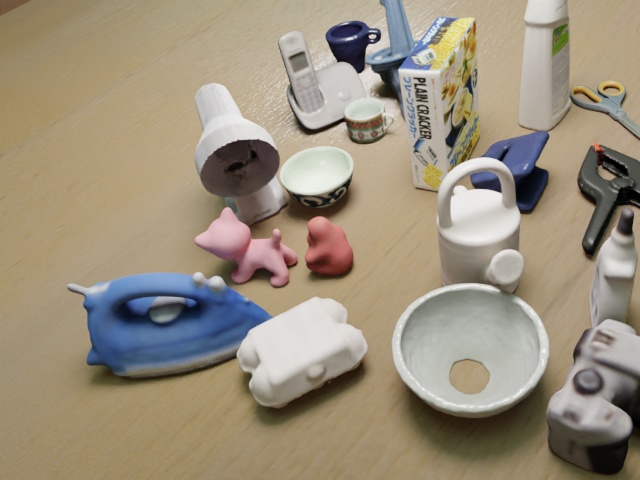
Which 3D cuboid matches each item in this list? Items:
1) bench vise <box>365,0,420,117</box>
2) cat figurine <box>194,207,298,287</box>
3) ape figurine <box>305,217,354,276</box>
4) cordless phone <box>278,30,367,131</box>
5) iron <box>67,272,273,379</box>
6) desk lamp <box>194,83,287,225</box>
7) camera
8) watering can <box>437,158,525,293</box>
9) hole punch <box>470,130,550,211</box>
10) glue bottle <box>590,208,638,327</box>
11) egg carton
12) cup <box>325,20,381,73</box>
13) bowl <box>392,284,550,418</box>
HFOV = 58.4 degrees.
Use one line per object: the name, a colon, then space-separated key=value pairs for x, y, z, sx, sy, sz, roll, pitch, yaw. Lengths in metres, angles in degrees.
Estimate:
bench vise: x=0.160 y=-0.345 z=1.033 sx=0.122 sy=0.220 sz=0.206 roll=-32 pitch=45 yaw=-16
cat figurine: x=-0.108 y=0.005 z=0.829 sx=0.127 sy=0.118 sz=0.067 roll=0 pitch=45 yaw=17
ape figurine: x=0.007 y=0.003 z=0.814 sx=0.078 sy=0.092 sz=0.075 roll=-36 pitch=46 yaw=-20
cordless phone: x=0.001 y=-0.312 z=1.074 sx=0.148 sy=0.185 sz=0.094 roll=-28 pitch=44 yaw=-12
iron: x=-0.192 y=0.089 z=0.750 sx=0.258 sy=0.142 sz=0.118 roll=-9 pitch=43 yaw=8
desk lamp: x=-0.131 y=-0.125 z=0.901 sx=0.118 sy=0.214 sz=0.202 roll=-22 pitch=43 yaw=-6
camera: x=0.310 y=0.156 z=0.555 sx=0.136 sy=0.101 sz=0.143 roll=22 pitch=55 yaw=34
watering can: x=0.197 y=-0.013 z=0.696 sx=0.101 sy=0.194 sz=0.172 roll=-31 pitch=45 yaw=-15
hole punch: x=0.278 y=-0.107 z=0.845 sx=0.100 sy=0.091 sz=0.109 roll=15 pitch=51 yaw=30
glue bottle: x=0.323 y=0.033 z=0.625 sx=0.037 sy=0.173 sz=0.078 roll=2 pitch=46 yaw=20
egg carton: x=-0.022 y=0.138 z=0.700 sx=0.150 sy=0.069 sz=0.107 roll=-27 pitch=44 yaw=-11
cup: x=0.077 y=-0.404 z=1.213 sx=0.117 sy=0.095 sz=0.092 roll=2 pitch=46 yaw=19
bowl: x=0.167 y=0.133 z=0.642 sx=0.167 sy=0.075 sz=0.167 roll=-9 pitch=43 yaw=9
